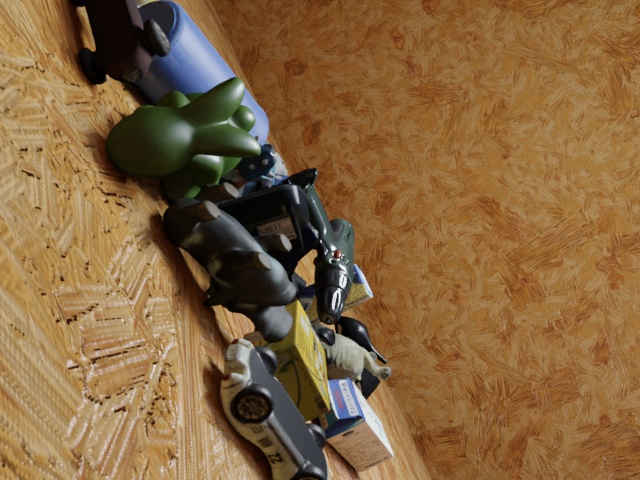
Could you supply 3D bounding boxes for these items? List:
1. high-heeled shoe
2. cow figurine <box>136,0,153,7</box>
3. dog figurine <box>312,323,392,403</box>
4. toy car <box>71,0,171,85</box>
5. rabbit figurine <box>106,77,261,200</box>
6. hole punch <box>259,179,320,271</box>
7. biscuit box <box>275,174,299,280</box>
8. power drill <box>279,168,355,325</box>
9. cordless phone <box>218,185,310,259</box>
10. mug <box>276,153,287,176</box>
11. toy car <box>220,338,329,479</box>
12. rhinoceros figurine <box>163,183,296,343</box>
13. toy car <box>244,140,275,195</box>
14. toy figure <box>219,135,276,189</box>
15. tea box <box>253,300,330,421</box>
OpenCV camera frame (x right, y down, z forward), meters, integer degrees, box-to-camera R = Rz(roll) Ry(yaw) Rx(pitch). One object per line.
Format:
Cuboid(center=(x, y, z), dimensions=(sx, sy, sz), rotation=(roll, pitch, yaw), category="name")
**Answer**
Cuboid(center=(0.066, 0.277, 1.193), dimensions=(0.145, 0.086, 0.248), rotation=(37, -46, 20), category="high-heeled shoe")
Cuboid(center=(-0.287, -0.389, 0.805), dimensions=(0.167, 0.098, 0.068), rotation=(-118, -145, -41), category="cow figurine")
Cuboid(center=(0.018, 0.212, 1.022), dimensions=(0.190, 0.121, 0.172), rotation=(45, -23, -21), category="dog figurine")
Cuboid(center=(-0.229, -0.250, 0.599), dimensions=(0.202, 0.089, 0.053), rotation=(65, 3, 29), category="toy car")
Cuboid(center=(-0.140, -0.099, 0.565), dimensions=(0.170, 0.159, 0.121), rotation=(-45, 120, -70), category="rabbit figurine")
Cuboid(center=(-0.082, -0.007, 0.789), dimensions=(0.116, 0.142, 0.092), rotation=(52, 28, 10), category="hole punch")
Cuboid(center=(-0.069, -0.026, 0.957), dimensions=(0.059, 0.063, 0.203), rotation=(115, -19, -48), category="biscuit box")
Cuboid(center=(-0.002, -0.003, 0.883), dimensions=(0.207, 0.086, 0.232), rotation=(57, 26, -21), category="power drill")
Cuboid(center=(-0.088, -0.045, 0.713), dimensions=(0.184, 0.147, 0.088), rotation=(-100, 172, -65), category="cordless phone")
Cuboid(center=(-0.123, -0.133, 1.140), dimensions=(0.110, 0.107, 0.080), rotation=(65, 5, 35), category="mug")
Cuboid(center=(-0.044, 0.187, 0.542), dimensions=(0.201, 0.056, 0.073), rotation=(62, 11, -23), category="toy car")
Cuboid(center=(-0.091, 0.031, 0.576), dimensions=(0.190, 0.112, 0.073), rotation=(51, 25, -14), category="rhinoceros figurine")
Cuboid(center=(-0.126, -0.098, 0.939), dimensions=(0.102, 0.109, 0.162), rotation=(88, -7, -51), category="toy car")
Cuboid(center=(-0.120, -0.094, 0.693), dimensions=(0.064, 0.155, 0.058), rotation=(43, 61, -39), category="toy figure")
Cuboid(center=(-0.038, 0.157, 0.704), dimensions=(0.170, 0.068, 0.098), rotation=(-89, 153, -79), category="tea box")
